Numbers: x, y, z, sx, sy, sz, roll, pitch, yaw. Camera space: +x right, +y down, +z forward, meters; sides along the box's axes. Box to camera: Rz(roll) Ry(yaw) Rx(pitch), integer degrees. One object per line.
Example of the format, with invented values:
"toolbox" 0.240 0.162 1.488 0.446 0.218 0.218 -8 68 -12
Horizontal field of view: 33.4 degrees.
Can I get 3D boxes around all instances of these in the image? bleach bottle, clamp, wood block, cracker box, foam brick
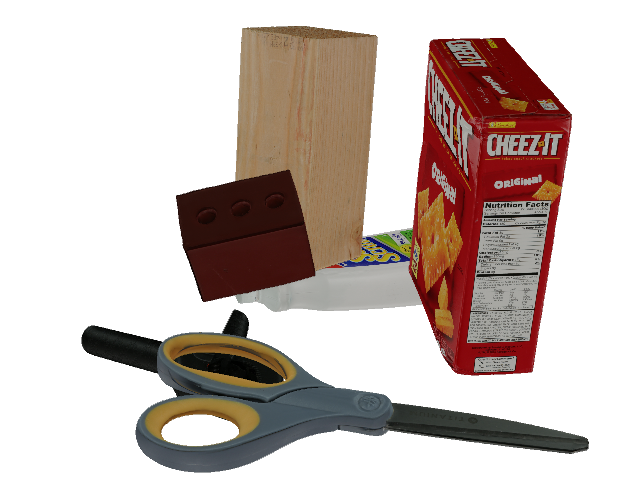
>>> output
"bleach bottle" 0.034 0.039 1.138 0.250 0.068 0.103 -8 30 -17
"clamp" -0.088 0.106 0.924 0.164 0.036 0.210 -9 21 -39
"wood block" -0.016 -0.086 0.967 0.090 0.206 0.090 16 20 36
"cracker box" 0.121 -0.028 0.823 0.072 0.214 0.164 -3 29 -8
"foam brick" -0.047 -0.003 0.682 0.078 0.051 0.053 -13 44 -2

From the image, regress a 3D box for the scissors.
"scissors" 0.007 0.085 0.468 0.202 0.016 0.096 15 34 22
